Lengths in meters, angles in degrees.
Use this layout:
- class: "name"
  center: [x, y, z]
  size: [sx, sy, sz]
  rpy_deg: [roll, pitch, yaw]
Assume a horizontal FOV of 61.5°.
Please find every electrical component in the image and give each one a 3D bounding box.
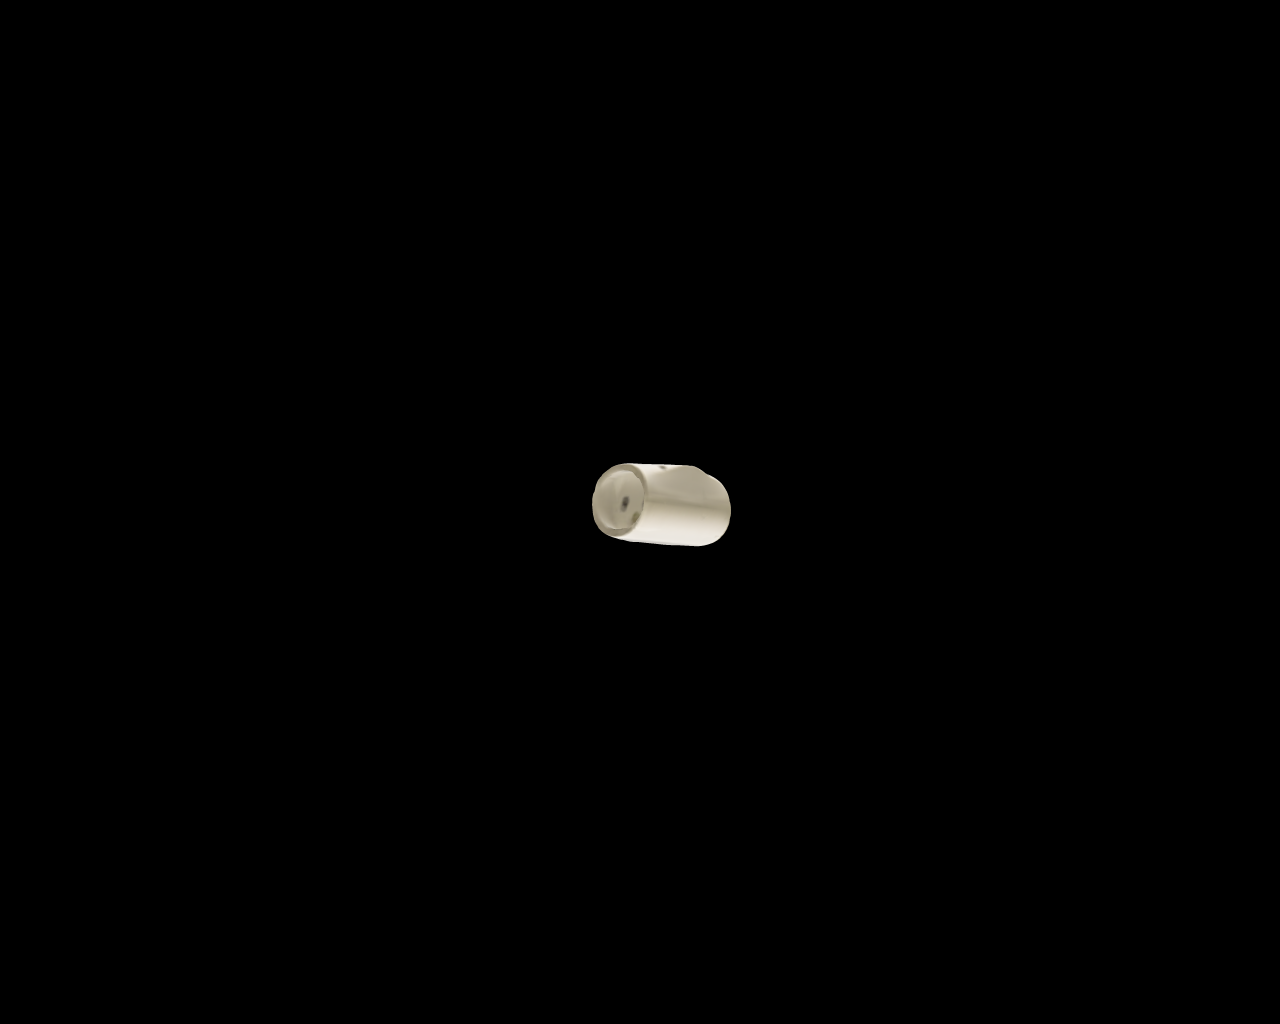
- class: "electrical component"
  center: [0.001, -0.003, 0.650]
  size: [0.079, 0.043, 0.077]
  rpy_deg: [-6, -9, 43]
